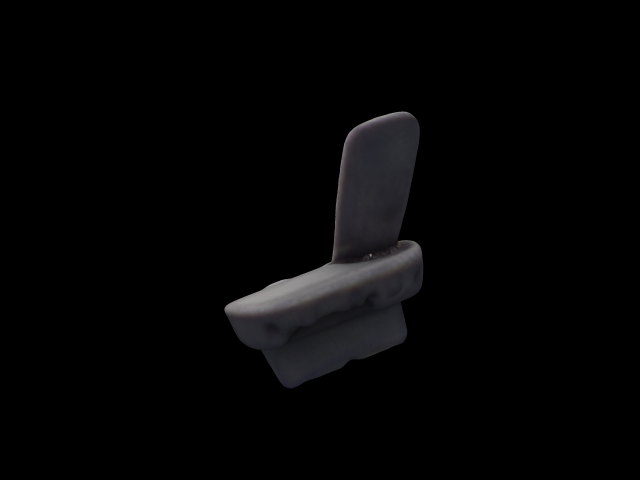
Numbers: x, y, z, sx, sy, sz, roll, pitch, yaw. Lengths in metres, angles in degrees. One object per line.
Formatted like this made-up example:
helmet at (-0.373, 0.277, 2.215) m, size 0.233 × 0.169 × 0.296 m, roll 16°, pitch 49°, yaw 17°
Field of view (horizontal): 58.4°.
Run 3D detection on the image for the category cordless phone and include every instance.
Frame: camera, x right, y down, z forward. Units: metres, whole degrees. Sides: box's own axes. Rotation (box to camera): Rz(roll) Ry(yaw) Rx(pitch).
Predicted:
cordless phone at (0.004, 0.001, 0.400) m, size 0.148 × 0.185 × 0.094 m, roll -22°, pitch 45°, yaw -23°
